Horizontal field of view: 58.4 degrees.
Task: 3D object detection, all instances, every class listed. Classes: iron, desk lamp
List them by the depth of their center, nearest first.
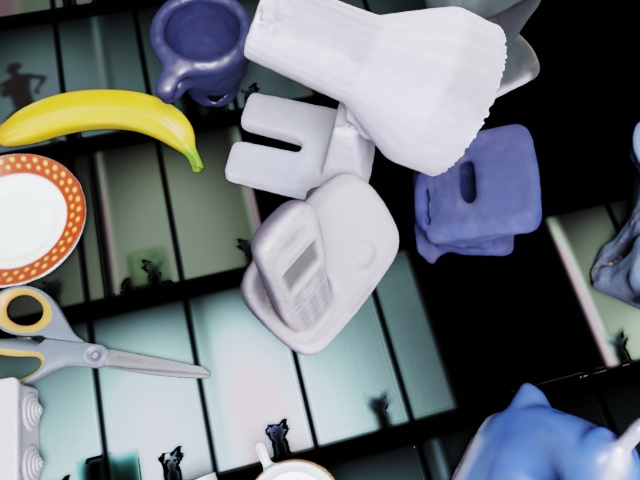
[{"bbox_3d":[0.142,0.226,0.384,0.118,0.141,0.258,30,71,8],"label":"iron"},{"bbox_3d":[0.020,-0.109,0.466,0.203,0.213,0.118,12,69,2],"label":"desk lamp"}]

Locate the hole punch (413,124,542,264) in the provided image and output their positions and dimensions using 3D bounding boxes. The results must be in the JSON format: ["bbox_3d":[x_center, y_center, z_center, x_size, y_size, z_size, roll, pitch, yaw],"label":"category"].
[{"bbox_3d":[0.135,-0.042,0.512,0.101,0.091,0.108,1,69,-2],"label":"hole punch"}]

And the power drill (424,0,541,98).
[{"bbox_3d":[0.190,-0.225,0.522,0.230,0.208,0.075,-29,73,-13],"label":"power drill"}]

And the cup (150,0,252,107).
[{"bbox_3d":[-0.112,-0.160,0.541,0.091,0.095,0.118,24,70,6],"label":"cup"}]

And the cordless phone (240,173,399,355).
[{"bbox_3d":[0.004,0.002,0.438,0.094,0.185,0.148,34,71,10],"label":"cordless phone"}]

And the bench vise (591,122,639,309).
[{"bbox_3d":[0.318,-0.036,0.451,0.121,0.220,0.207,7,69,0],"label":"bench vise"}]
